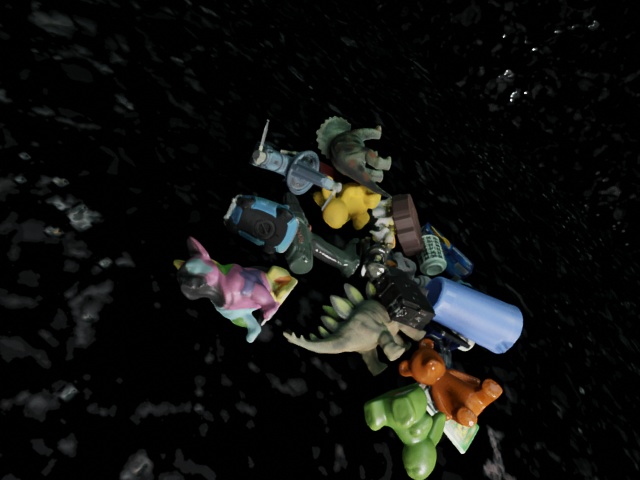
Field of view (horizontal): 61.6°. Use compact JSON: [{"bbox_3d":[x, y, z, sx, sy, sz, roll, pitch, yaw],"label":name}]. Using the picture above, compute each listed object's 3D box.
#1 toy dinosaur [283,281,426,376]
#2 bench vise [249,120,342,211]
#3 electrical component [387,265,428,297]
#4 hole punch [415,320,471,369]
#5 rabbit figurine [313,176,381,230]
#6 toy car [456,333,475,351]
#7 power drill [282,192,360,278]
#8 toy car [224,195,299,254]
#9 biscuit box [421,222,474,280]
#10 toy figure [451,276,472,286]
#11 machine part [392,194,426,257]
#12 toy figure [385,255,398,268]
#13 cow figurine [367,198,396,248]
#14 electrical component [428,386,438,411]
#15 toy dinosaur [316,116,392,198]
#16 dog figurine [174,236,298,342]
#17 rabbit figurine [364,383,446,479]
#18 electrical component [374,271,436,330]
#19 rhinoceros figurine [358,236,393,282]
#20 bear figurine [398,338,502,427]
[{"bbox_3d":[0.095,0.195,1.186,0.199,0.105,0.471,47,25,18],"label":"toy dinosaur"},{"bbox_3d":[-0.055,-0.177,1.359,0.241,0.129,0.223,28,-1,30],"label":"bench vise"},{"bbox_3d":[0.210,0.114,1.343,0.119,0.074,0.048,16,6,10],"label":"electrical component"},{"bbox_3d":[0.294,0.257,1.343,0.142,0.092,0.116,25,9,-20],"label":"hole punch"},{"bbox_3d":[0.060,-0.097,1.435,0.162,0.122,0.173,43,41,5],"label":"rabbit figurine"},{"bbox_3d":[0.335,0.214,1.441,0.202,0.056,0.073,40,42,-4],"label":"toy car"},{"bbox_3d":[-0.003,-0.004,1.308,0.207,0.086,0.232,28,39,-28],"label":"power drill"},{"bbox_3d":[-0.133,-0.045,1.215,0.162,0.109,0.103,22,16,-11],"label":"toy car"},{"bbox_3d":[0.382,0.039,1.664,0.202,0.059,0.063,43,35,-2],"label":"biscuit box"},{"bbox_3d":[0.429,0.184,1.534,0.082,0.089,0.180,-10,63,-40],"label":"toy figure"},{"bbox_3d":[0.250,-0.045,1.523,0.179,0.056,0.179,-15,90,-73],"label":"machine part"},{"bbox_3d":[0.189,0.090,1.414,0.058,0.064,0.154,-11,62,-37],"label":"toy figure"},{"bbox_3d":[0.168,-0.041,1.516,0.167,0.098,0.068,-85,162,-45],"label":"cow figurine"},{"bbox_3d":[0.294,0.357,1.232,0.078,0.045,0.102,19,43,-30],"label":"electrical component"},{"bbox_3d":[0.088,-0.240,1.522,0.192,0.131,0.405,2,30,-6],"label":"toy dinosaur"},{"bbox_3d":[-0.171,0.075,1.037,0.219,0.108,0.191,39,36,-2],"label":"dog figurine"},{"bbox_3d":[0.182,0.388,1.086,0.159,0.121,0.170,-3,74,-55],"label":"rabbit figurine"},{"bbox_3d":[0.201,0.141,1.234,0.134,0.058,0.115,21,31,-37],"label":"electrical component"},{"bbox_3d":[0.128,0.052,1.324,0.073,0.112,0.190,18,2,-3],"label":"rhinoceros figurine"},{"bbox_3d":[0.274,0.302,1.167,0.120,0.131,0.196,-39,72,-16],"label":"bear figurine"}]
